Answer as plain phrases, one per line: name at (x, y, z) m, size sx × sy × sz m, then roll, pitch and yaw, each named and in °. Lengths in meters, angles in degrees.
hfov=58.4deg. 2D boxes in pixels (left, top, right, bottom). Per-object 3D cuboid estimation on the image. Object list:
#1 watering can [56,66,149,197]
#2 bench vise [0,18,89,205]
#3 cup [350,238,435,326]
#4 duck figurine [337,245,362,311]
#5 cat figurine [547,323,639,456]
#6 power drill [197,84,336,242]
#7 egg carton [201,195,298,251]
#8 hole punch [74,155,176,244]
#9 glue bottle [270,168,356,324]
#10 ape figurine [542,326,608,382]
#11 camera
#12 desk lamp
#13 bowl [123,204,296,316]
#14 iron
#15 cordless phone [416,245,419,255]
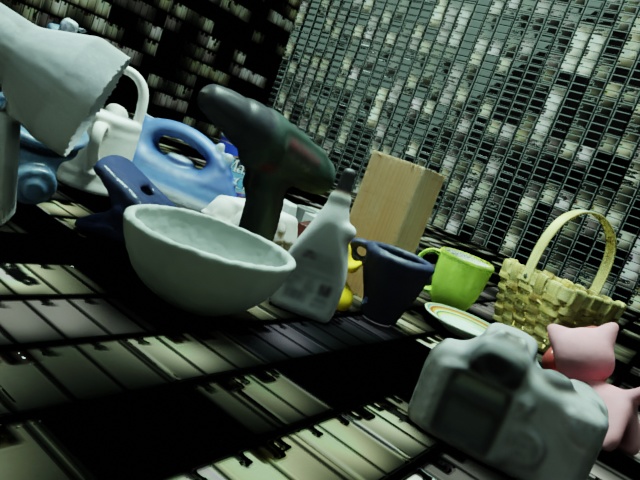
watering can at (-0.328, -0.175, 0.877) m, size 0.101 × 0.194 × 0.172 m, roll 13°, pitch 12°, yaw -39°
bench vise at (-0.363, -0.172, 0.704) m, size 0.206 × 0.220 × 0.122 m, roll 26°, pitch 10°, yaw 29°
cup at (0.078, 0.055, 0.740) m, size 0.117 × 0.095 × 0.092 m, roll 25°, pitch 10°, yaw 25°
duck figurine at (0.004, 0.033, 0.732) m, size 0.104 × 0.086 × 0.077 m, roll 22°, pitch 9°, yaw 6°
cat figurine at (0.298, 0.147, 0.619) m, size 0.067 × 0.118 × 0.127 m, roll 15°, pitch 11°, yaw -31°
power drill at (-0.083, -0.063, 0.718) m, size 0.075 × 0.208 × 0.230 m, roll 28°, pitch 12°, yaw 40°
egg carton at (-0.101, -0.018, 0.853) m, size 0.107 × 0.069 × 0.151 m, roll 25°, pitch 10°, yaw 24°
hole punch at (-0.218, -0.044, 0.683) m, size 0.101 × 0.091 × 0.108 m, roll 20°, pitch 9°, yaw -4°
glue bottle at (0.006, 0.002, 0.643) m, size 0.078 × 0.173 × 0.037 m, roll 21°, pitch 9°, yaw 1°
ape figurine at (0.339, 0.154, 0.745) m, size 0.076 × 0.092 × 0.077 m, roll 12°, pitch 13°, yaw -44°
camera at (0.167, 0.128, 0.495) m, size 0.142 × 0.101 × 0.137 m, roll 24°, pitch 10°, yaw 21°
desk lamp at (-0.312, -0.124, 0.555) m, size 0.204 × 0.213 × 0.117 m, roll 17°, pitch 10°, yaw -19°
bowl at (-0.112, 0.027, 0.551) m, size 0.167 × 0.075 × 0.167 m, roll 20°, pitch 9°, yaw -3°
iron at (-0.240, -0.137, 1.014) m, size 0.258 × 0.141 × 0.119 m, roll 21°, pitch 9°, yaw 3°
cordless phone at (0.113, -0.025, 1.002) m, size 0.148 × 0.185 × 0.094 m, roll 16°, pitch 10°, yaw -27°
